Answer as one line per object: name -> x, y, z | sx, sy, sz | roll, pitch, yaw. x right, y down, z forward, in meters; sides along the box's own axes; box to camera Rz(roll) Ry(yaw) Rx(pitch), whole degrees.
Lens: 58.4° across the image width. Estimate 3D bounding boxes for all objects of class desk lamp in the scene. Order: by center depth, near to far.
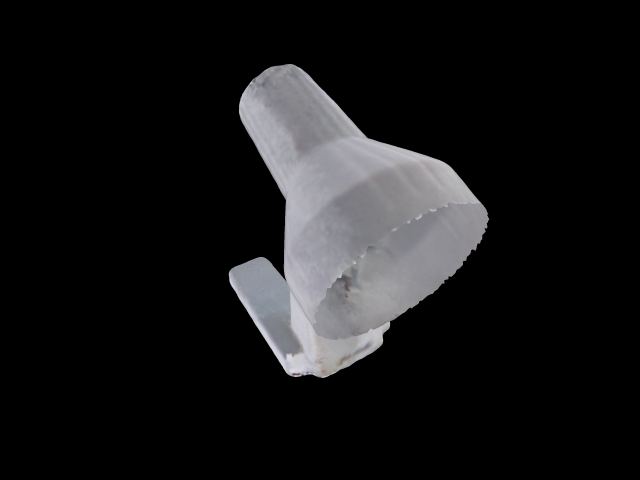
desk lamp -> 0.004, 0.001, 0.400 | 0.118, 0.214, 0.202 | -22, 45, -23
